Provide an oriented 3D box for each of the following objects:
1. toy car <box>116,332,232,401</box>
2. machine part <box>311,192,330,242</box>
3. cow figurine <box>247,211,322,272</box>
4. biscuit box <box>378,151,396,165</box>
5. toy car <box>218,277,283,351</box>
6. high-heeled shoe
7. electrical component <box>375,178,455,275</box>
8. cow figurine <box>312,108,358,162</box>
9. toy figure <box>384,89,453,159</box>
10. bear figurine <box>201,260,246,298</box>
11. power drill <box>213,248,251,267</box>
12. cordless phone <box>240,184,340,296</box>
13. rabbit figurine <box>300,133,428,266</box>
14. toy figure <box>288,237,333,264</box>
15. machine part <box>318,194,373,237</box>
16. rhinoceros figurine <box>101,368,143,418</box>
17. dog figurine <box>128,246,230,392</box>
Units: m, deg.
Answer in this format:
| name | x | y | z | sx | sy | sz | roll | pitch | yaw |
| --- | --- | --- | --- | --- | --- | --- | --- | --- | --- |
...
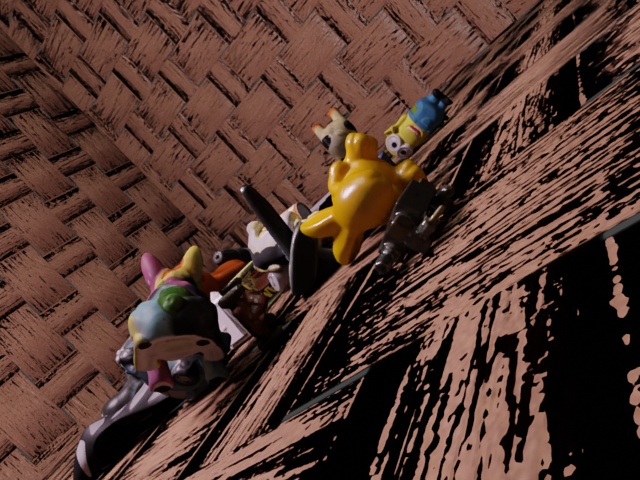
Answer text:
| name | x | y | z | sx | sy | sz | roll | pitch | yaw |
| --- | --- | --- | --- | --- | --- | --- | --- | --- | --- |
| toy car | -0.213 | 0.186 | 0.799 | 0.109 | 0.162 | 0.102 | -73 | -16 | -57 |
| machine part | 0.011 | -0.039 | 1.095 | 0.243 | 0.079 | 0.079 | -43 | 5 | 28 |
| cow figurine | -0.053 | 0.002 | 0.973 | 0.167 | 0.098 | 0.068 | -14 | -26 | 28 |
| biscuit box | 0.111 | -0.109 | 0.965 | 0.059 | 0.063 | 0.203 | -43 | 4 | 16 |
| toy car | -0.094 | 0.094 | 0.738 | 0.053 | 0.089 | 0.202 | -40 | 5 | -8 |
| high-heeled shoe | -0.310 | 0.320 | 0.884 | 0.145 | 0.086 | 0.248 | 14 | 73 | 45 |
| electrical component | 0.089 | -0.017 | 0.493 | 0.102 | 0.045 | 0.078 | -46 | -24 | -56 |
| cow figurine | 0.077 | -0.168 | 1.104 | 0.085 | 0.194 | 0.127 | -38 | 41 | 7 |
| toy figure | 0.226 | -0.261 | 1.230 | 0.180 | 0.082 | 0.089 | -49 | -17 | 25 |
| bear figurine | -0.202 | 0.107 | 1.085 | 0.120 | 0.132 | 0.196 | -41 | -5 | 22 |
| power drill | -0.113 | 0.018 | 1.247 | 0.207 | 0.086 | 0.232 | -39 | -25 | 8 |
| cordless phone | -0.057 | -0.013 | 0.802 | 0.089 | 0.184 | 0.146 | -39 | 5 | 3 |
| rabbit figurine | 0.047 | -0.054 | 0.680 | 0.162 | 0.122 | 0.173 | -48 | 5 | 10 |
| toy figure | -0.002 | -0.005 | 1.031 | 0.154 | 0.057 | 0.064 | -36 | 19 | 25 |
| machine part | 0.039 | -0.031 | 0.830 | 0.084 | 0.039 | 0.139 | -48 | 30 | 0 |
| rhinoceros figurine | -0.343 | 0.282 | 1.048 | 0.190 | 0.112 | 0.073 | -52 | 3 | -7 |
| dog figurine | -0.195 | 0.080 | 0.718 | 0.108 | 0.219 | 0.191 | -12 | -39 | -11 |
